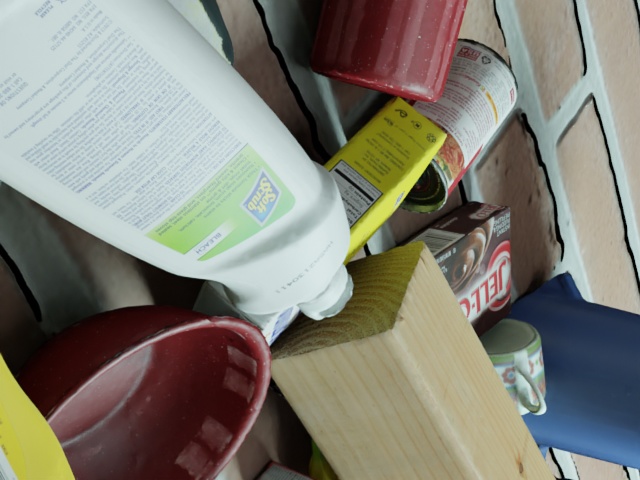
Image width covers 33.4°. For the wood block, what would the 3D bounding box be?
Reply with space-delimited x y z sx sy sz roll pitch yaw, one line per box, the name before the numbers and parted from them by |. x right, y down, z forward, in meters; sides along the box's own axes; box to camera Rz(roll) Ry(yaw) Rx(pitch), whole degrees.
wood block | 0.063 0.116 0.663 0.206 0.090 0.090 59 32 -22

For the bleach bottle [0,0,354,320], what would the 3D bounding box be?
bleach bottle | -0.069 -0.032 0.448 0.102 0.068 0.250 -38 133 9

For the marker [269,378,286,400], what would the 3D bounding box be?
marker | -0.020 0.090 0.668 0.121 0.020 0.020 47 64 -46

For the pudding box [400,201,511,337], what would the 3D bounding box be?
pudding box | 0.099 0.031 0.779 0.113 0.039 0.090 -28 121 -43

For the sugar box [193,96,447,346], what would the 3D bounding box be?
sugar box | -0.004 0.001 0.607 0.176 0.048 0.093 -49 175 -32

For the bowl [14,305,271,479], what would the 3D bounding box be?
bowl | -0.101 0.086 0.515 0.161 0.055 0.162 -34 148 -25

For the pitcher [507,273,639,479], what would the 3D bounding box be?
pitcher | 0.261 0.134 0.842 0.144 0.243 0.149 -45 126 -29

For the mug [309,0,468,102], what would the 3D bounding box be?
mug | 0.044 -0.130 0.638 0.117 0.093 0.081 -10 115 -75

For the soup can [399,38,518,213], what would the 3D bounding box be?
soup can | 0.078 -0.076 0.701 0.102 0.069 0.068 -52 135 -28

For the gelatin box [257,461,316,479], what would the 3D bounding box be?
gelatin box | 0.002 0.189 0.680 0.030 0.073 0.089 -46 132 -32

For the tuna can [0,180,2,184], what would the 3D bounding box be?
tuna can | -0.172 -0.038 0.436 0.085 0.034 0.086 -17 113 -47

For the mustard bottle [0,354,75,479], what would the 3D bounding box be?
mustard bottle | -0.161 0.034 0.375 0.096 0.058 0.191 -31 102 -50

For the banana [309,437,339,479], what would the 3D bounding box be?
banana | 0.048 0.159 0.747 0.197 0.037 0.070 7 113 -56
